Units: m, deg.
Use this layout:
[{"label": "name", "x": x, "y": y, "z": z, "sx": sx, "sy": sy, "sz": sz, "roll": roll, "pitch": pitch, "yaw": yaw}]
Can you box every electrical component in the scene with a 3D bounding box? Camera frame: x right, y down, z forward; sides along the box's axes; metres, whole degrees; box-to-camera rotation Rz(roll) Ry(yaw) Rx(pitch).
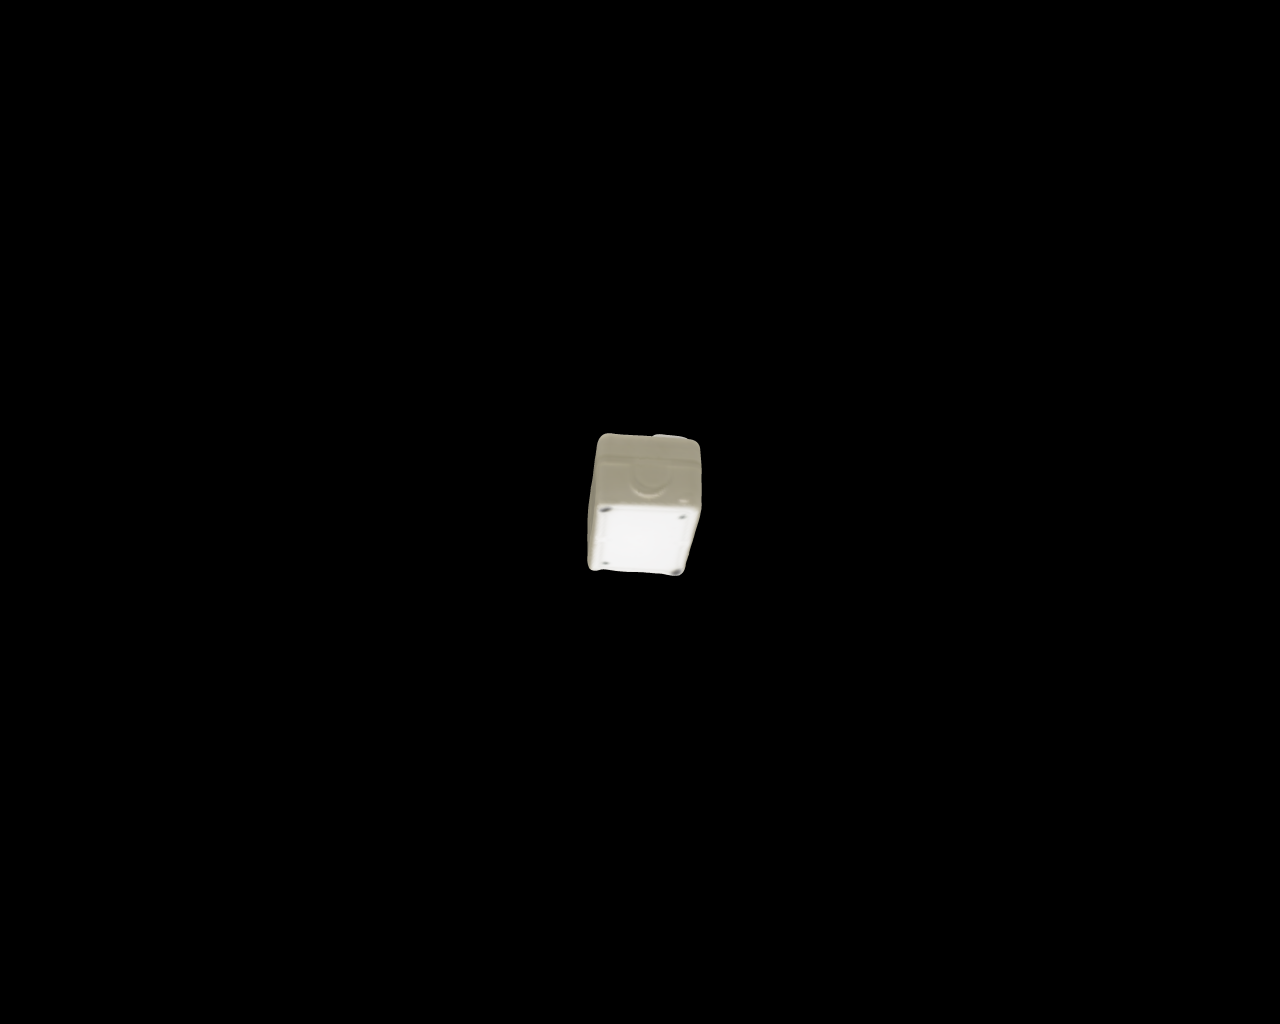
[{"label": "electrical component", "x": 0.001, "y": -0.003, "z": 0.650, "sx": 0.062, "sy": 0.061, "sz": 0.096, "roll": 3, "pitch": -33, "yaw": -5}]
